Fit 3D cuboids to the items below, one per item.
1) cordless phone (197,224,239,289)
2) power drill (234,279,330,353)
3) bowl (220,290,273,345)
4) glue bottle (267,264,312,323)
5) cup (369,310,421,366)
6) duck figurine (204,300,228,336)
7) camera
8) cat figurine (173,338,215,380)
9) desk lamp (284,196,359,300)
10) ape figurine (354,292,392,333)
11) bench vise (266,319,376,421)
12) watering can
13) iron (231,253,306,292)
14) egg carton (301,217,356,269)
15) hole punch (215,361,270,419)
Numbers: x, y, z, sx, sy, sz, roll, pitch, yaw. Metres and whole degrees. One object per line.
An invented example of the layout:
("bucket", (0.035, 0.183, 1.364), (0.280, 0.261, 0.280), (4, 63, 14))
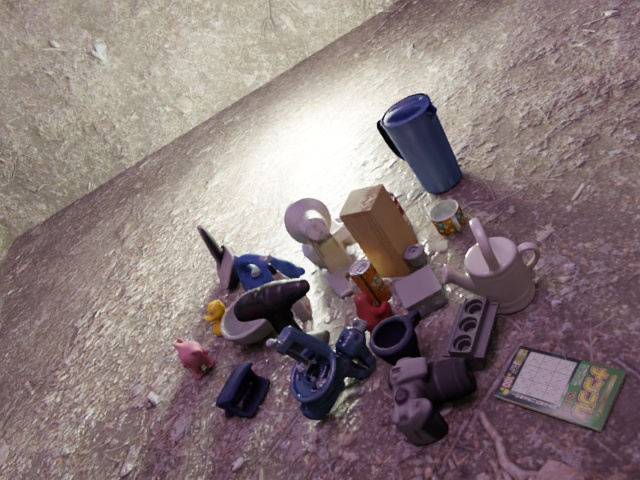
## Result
("cordless phone", (-0.298, 0.045, 1.674), (0.094, 0.185, 0.147), (-41, 31, -8))
("power drill", (-0.070, 0.170, 1.259), (0.228, 0.209, 0.076), (-12, 38, 34))
("bowl", (-0.163, 0.202, 1.436), (0.167, 0.075, 0.167), (-25, 33, 18))
("glue bottle", (-0.077, 0.118, 1.369), (0.037, 0.173, 0.078), (-30, 32, 9))
("cup", (0.163, 0.198, 1.101), (0.118, 0.095, 0.091), (-45, 32, -14))
("duck figurine", (-0.260, 0.195, 1.531), (0.104, 0.086, 0.077), (-40, 31, -7))
("camera", (0.193, 0.256, 0.987), (0.136, 0.101, 0.143), (-22, 34, 22))
("cat figurine", (-0.327, 0.285, 1.443), (0.067, 0.118, 0.127), (-44, 32, -12))
("desk lamp", (0.013, 0.005, 1.394), (0.118, 0.214, 0.202), (-38, 31, -2))
("ape figurine", (0.106, 0.148, 1.228), (0.077, 0.092, 0.076), (-2, 45, 43))
("bench vise", (-0.004, 0.218, 1.117), (0.121, 0.220, 0.208), (1, 47, 45))
("watering can", (0.314, 0.045, 1.063), (0.173, 0.194, 0.100), (-36, 31, 0))
("iron", (-0.167, 0.083, 1.536), (0.257, 0.142, 0.119), (2, 47, 46))
("egg carton", (0.024, 0.005, 1.525), (0.150, 0.070, 0.107), (-40, 31, -7))
("hole punch", (-0.184, 0.330, 1.269), (0.100, 0.091, 0.109), (-7, 41, 39))
